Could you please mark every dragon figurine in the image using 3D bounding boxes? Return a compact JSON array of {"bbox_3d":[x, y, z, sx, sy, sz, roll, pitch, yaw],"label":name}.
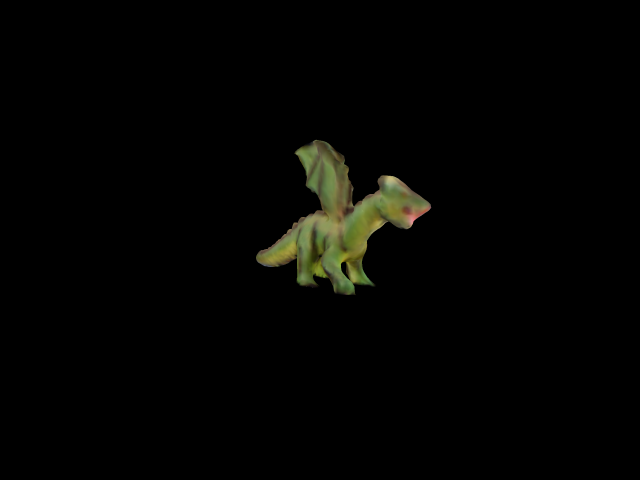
[{"bbox_3d":[0.003,-0.043,0.850,0.123,0.241,0.411,-7,11,-42],"label":"dragon figurine"}]
